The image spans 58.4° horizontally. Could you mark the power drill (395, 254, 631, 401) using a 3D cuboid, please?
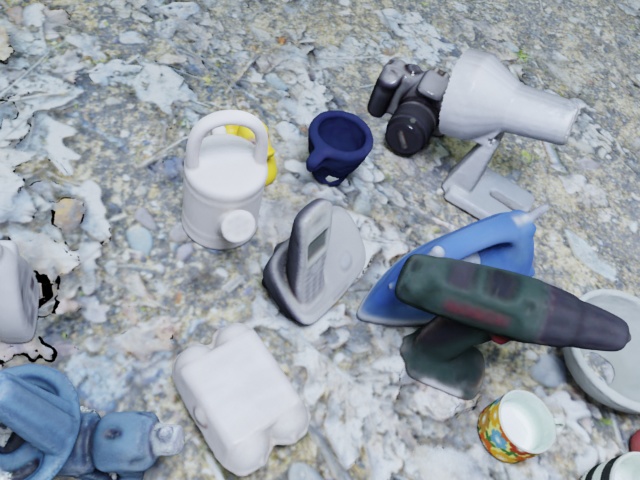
[{"bbox_3d":[0.182,0.101,0.638,0.229,0.208,0.076,22,54,0],"label":"power drill"}]

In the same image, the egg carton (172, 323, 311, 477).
[{"bbox_3d":[-0.086,0.165,0.609,0.107,0.069,0.150,-28,67,-29],"label":"egg carton"}]

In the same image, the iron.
[{"bbox_3d":[0.173,0.027,0.727,0.259,0.141,0.118,-19,63,-25],"label":"iron"}]

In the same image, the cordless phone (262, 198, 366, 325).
[{"bbox_3d":[0.006,0.002,0.672,0.094,0.185,0.148,36,55,11],"label":"cordless phone"}]

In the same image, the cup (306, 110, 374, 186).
[{"bbox_3d":[0.014,-0.114,0.808,0.091,0.095,0.118,36,55,11],"label":"cup"}]

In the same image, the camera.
[{"bbox_3d":[0.143,-0.211,0.905,0.143,0.101,0.137,29,54,5],"label":"camera"}]

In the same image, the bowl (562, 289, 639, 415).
[{"bbox_3d":[0.378,0.152,0.738,0.167,0.074,0.167,7,55,-10],"label":"bowl"}]

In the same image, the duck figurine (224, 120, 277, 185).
[{"bbox_3d":[-0.098,-0.136,0.799,0.078,0.086,0.104,-30,68,-29],"label":"duck figurine"}]

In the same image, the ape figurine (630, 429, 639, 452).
[{"bbox_3d":[0.419,0.249,0.673,0.078,0.092,0.076,-8,59,-20],"label":"ape figurine"}]

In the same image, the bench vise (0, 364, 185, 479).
[{"bbox_3d":[-0.227,0.149,0.490,0.208,0.219,0.121,-10,60,-20],"label":"bench vise"}]

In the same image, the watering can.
[{"bbox_3d":[-0.110,-0.074,0.687,0.101,0.194,0.172,-26,66,-28],"label":"watering can"}]

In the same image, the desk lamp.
[{"bbox_3d":[0.253,-0.143,0.818,0.203,0.213,0.118,32,55,8],"label":"desk lamp"}]

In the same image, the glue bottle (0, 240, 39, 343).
[{"bbox_3d":[-0.316,0.036,0.571,0.037,0.173,0.078,0,57,-14],"label":"glue bottle"}]
